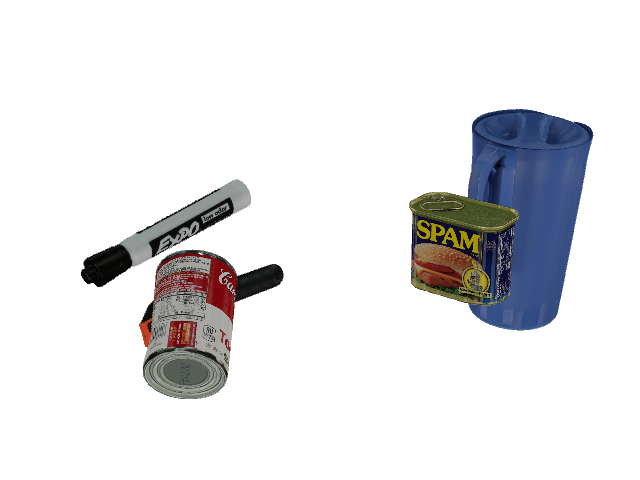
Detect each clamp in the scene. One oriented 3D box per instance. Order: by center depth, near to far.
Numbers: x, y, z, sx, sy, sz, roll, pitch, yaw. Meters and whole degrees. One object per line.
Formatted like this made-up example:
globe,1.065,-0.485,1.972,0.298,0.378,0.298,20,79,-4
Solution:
clamp,-0.122,0.063,1.157,0.120,0.039,0.171,-5,25,34

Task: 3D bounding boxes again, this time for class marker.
marker,-0.093,-0.005,0.646,0.120,0.020,0.020,-31,18,-34

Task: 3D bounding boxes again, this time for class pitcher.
pitcher,0.226,-0.019,1.231,0.149,0.243,0.145,-1,25,-5

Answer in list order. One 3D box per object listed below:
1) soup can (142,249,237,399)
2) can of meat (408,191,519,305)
soup can,-0.104,0.067,0.857,0.068,0.102,0.068,1,-42,1
can of meat,0.134,0.008,1.014,0.102,0.084,0.057,16,29,34
